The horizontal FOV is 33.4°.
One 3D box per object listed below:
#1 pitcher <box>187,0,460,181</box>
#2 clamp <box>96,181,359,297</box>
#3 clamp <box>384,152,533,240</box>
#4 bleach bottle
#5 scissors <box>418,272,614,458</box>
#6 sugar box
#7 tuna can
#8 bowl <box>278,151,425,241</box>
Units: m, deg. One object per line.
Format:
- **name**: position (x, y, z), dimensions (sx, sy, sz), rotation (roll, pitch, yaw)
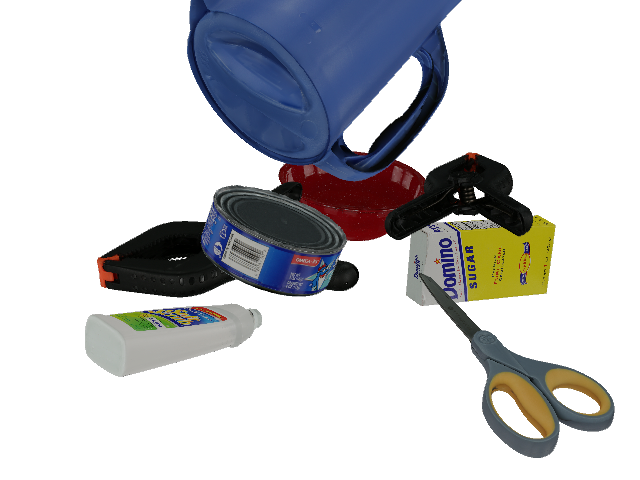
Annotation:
- **pitcher**: position (0.031, -0.170, 0.810), dimensions (0.145, 0.149, 0.242), rotation (26, 58, 32)
- **clamp**: position (-0.086, 0.004, 0.921), dimensions (0.210, 0.036, 0.164), rotation (-7, 32, -9)
- **clamp**: position (0.136, -0.039, 0.930), dimensions (0.120, 0.039, 0.171), rotation (7, 27, 20)
- **bleach bottle**: position (-0.191, 0.125, 1.472), dimensions (0.250, 0.068, 0.103), rotation (-9, 23, -42)
- **scissors**: position (0.137, 0.078, 0.751), dimensions (0.096, 0.016, 0.202), rotation (-1, 32, -9)
- **sugar box**: position (0.192, 0.023, 1.278), dimensions (0.176, 0.093, 0.048), rotation (-6, 20, -23)
- **tuna can**: position (-0.030, 0.000, 0.656), dimensions (0.086, 0.034, 0.086), rotation (19, 20, -7)
- **bowl**: position (0.033, -0.043, 1.159), dimensions (0.162, 0.055, 0.162), rotation (4, 26, -2)
